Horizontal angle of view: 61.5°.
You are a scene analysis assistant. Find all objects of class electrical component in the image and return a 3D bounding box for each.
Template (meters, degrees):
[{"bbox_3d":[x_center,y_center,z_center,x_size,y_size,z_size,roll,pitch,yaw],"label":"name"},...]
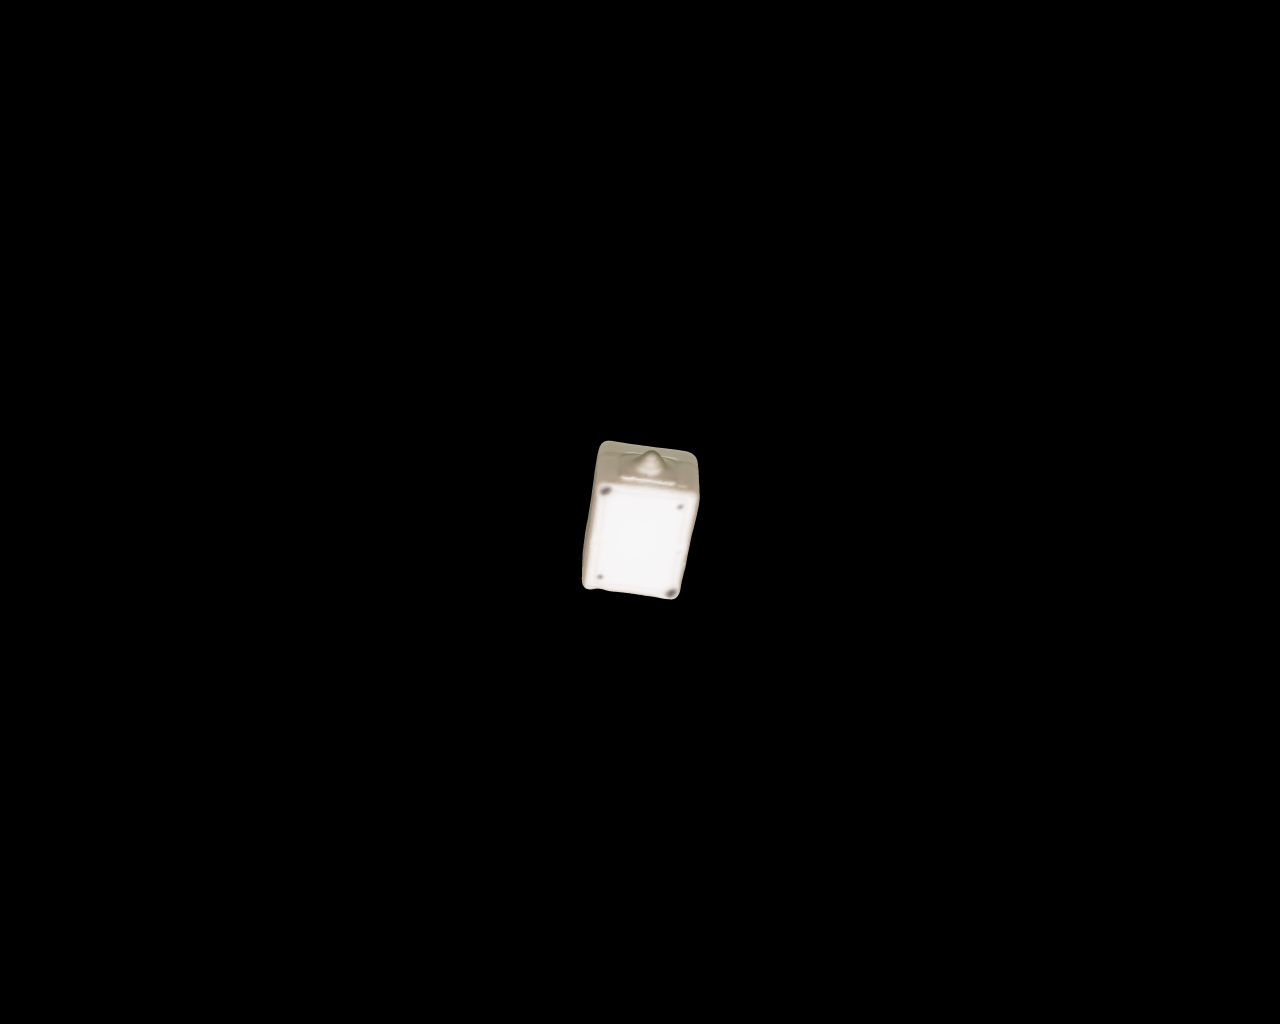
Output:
[{"bbox_3d":[0.001,-0.003,0.650,0.062,0.096,0.061,7,32,-5],"label":"electrical component"}]
